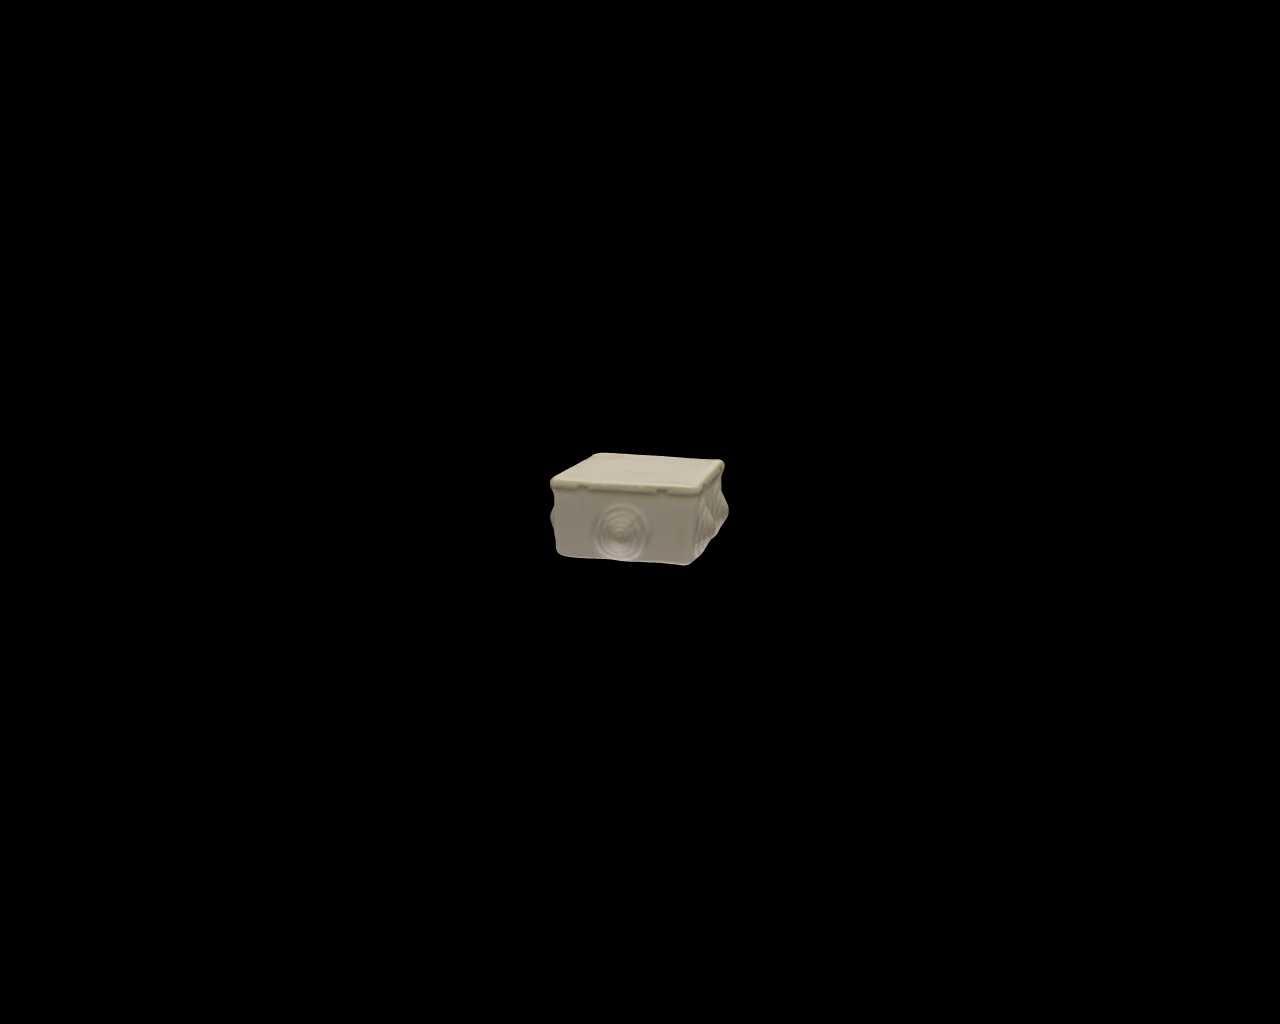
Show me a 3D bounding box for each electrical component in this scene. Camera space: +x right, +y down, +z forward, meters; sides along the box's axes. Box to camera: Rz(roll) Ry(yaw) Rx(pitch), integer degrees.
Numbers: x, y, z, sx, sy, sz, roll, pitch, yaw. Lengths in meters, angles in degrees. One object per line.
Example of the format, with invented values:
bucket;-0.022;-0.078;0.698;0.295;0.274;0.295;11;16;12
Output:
electrical component;0.001;-0.003;0.650;0.100;0.048;0.100;4;15;15
